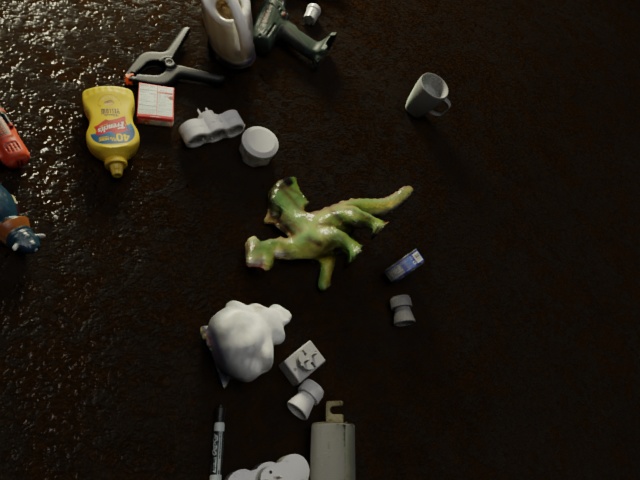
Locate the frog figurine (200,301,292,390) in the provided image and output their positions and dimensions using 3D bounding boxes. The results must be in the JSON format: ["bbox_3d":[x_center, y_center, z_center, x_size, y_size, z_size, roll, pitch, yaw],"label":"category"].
[{"bbox_3d":[-0.115,0.165,0.890,0.160,0.120,0.140,-23,56,-19],"label":"frog figurine"}]

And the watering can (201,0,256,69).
[{"bbox_3d":[-0.224,-0.535,1.160,0.104,0.220,0.352,-22,73,-12],"label":"watering can"}]

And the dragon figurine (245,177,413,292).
[{"bbox_3d":[0.003,-0.054,1.070,0.244,0.119,0.418,38,54,9],"label":"dragon figurine"}]
